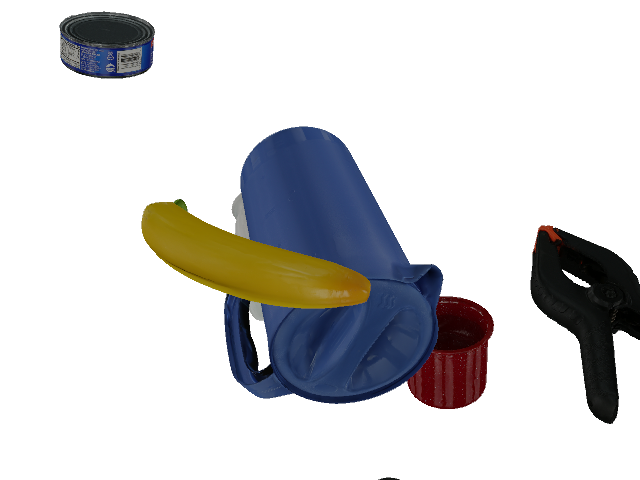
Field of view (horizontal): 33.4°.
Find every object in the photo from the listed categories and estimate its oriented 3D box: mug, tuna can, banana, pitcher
[{"bbox_3d":[0.135,0.110,1.090,0.093,0.081,0.117,17,39,29],"label":"mug"},{"bbox_3d":[-0.196,-0.180,0.981,0.086,0.034,0.086,6,31,-3],"label":"tuna can"},{"bbox_3d":[-0.059,0.006,0.694,0.069,0.037,0.198,-27,37,-37],"label":"banana"},{"bbox_3d":[-0.007,0.015,0.904,0.149,0.145,0.243,0,37,-15],"label":"pitcher"}]

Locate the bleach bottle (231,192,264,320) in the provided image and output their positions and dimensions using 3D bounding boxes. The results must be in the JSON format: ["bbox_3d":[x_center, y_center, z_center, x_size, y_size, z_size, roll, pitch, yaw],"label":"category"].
[{"bbox_3d":[-0.060,-0.001,1.239,0.102,0.068,0.251,-8,29,-13],"label":"bleach bottle"}]

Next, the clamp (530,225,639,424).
[{"bbox_3d":[0.212,0.051,0.752,0.120,0.039,0.171,-3,45,-19],"label":"clamp"}]

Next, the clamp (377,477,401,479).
[{"bbox_3d":[-0.028,0.208,0.637,0.210,0.036,0.164,-5,27,2],"label":"clamp"}]
